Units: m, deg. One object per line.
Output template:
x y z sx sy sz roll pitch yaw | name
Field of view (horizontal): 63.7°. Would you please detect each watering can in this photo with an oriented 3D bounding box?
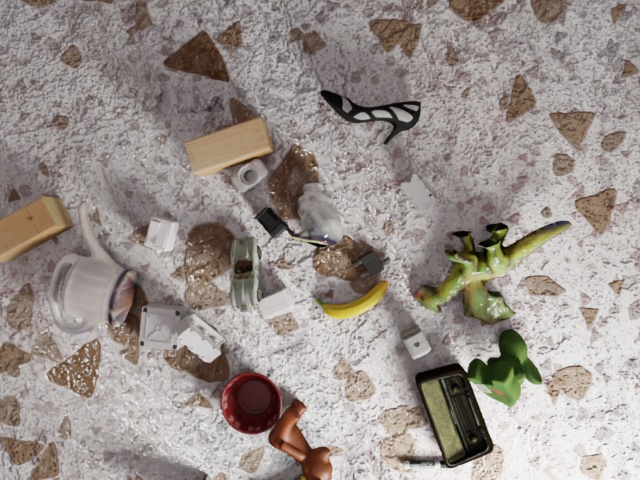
-0.588 0.088 1.354 0.224 0.104 0.347 15 92 3 | watering can

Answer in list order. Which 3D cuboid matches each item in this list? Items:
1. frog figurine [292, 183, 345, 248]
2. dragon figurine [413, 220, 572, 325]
0.004 -0.066 1.313 0.137 0.122 0.160 15 82 -29 | frog figurine
0.437 0.094 1.302 0.410 0.124 0.239 -9 107 6 | dragon figurine
